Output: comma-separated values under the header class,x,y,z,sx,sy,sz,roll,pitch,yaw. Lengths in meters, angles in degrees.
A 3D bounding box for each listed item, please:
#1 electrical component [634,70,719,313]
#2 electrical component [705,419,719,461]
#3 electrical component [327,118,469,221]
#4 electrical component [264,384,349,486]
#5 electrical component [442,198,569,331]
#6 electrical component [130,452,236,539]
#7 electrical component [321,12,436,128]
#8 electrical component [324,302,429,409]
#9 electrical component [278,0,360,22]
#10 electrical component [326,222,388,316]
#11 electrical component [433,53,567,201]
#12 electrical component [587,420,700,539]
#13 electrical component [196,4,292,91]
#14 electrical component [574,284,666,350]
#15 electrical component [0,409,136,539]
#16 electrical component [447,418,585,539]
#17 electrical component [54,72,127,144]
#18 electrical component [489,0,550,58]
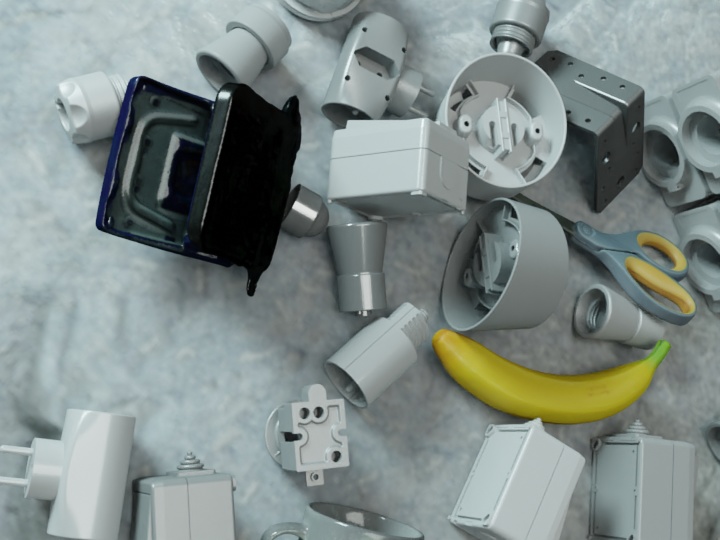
class,x,y,z,sx,sy,sz,roll,pitch,yaw
electrical component,0.299,-0.064,0.869,0.060,0.105,0.186,-24,92,-24
electrical component,0.319,0.132,0.881,0.055,0.045,0.045,-27,93,-25
electrical component,0.022,-0.072,0.762,0.062,0.096,0.061,19,72,-53
electrical component,-0.036,0.111,0.726,0.048,0.055,0.066,-2,83,-24
electrical component,0.103,-0.002,0.781,0.064,0.099,0.099,7,79,-28
electrical component,-0.115,0.164,0.681,0.061,0.062,0.096,-1,82,-24
electrical component,0.019,-0.138,0.794,0.079,0.043,0.077,24,73,-18
electrical component,0.018,0.056,0.764,0.081,0.043,0.043,-40,99,-23
electrical component,-0.026,-0.226,0.783,0.080,0.051,0.080,4,81,-23
electrical component,0.000,0.000,0.767,0.044,0.044,0.065,-4,89,-24
electrical component,0.103,-0.104,0.810,0.099,0.064,0.099,7,68,-17
electrical component,0.219,0.164,0.824,0.061,0.062,0.096,9,79,-22
electrical component,-0.081,-0.153,0.752,0.045,0.045,0.055,45,68,-11
electrical component,0.208,0.040,0.850,0.065,0.044,0.044,16,76,-25
electrical component,-0.184,0.125,0.667,0.079,0.043,0.077,11,78,-21
electrical component,0.120,0.155,0.783,0.061,0.062,0.096,33,71,-16
electrical component,-0.166,-0.110,0.710,0.062,0.043,0.043,-20,90,-26
electrical component,0.122,-0.185,0.845,0.043,0.043,0.062,25,74,-18
